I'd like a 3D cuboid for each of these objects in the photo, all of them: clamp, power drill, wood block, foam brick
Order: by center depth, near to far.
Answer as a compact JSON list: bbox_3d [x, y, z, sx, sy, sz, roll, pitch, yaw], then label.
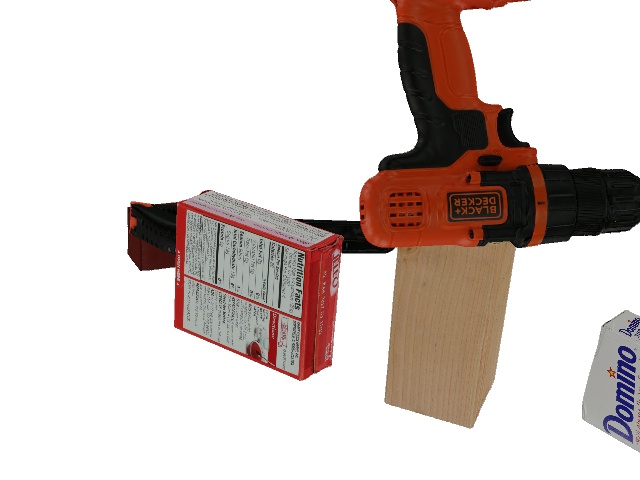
[{"bbox_3d":[0.112,-0.089,0.664,0.184,0.187,0.057,-3,-2,-7],"label":"power drill"},{"bbox_3d":[-0.060,-0.001,0.816,0.210,0.036,0.164,8,12,16],"label":"clamp"},{"bbox_3d":[0.121,0.059,0.989,0.091,0.206,0.090,14,34,19],"label":"wood block"},{"bbox_3d":[-0.150,-0.006,1.071,0.078,0.051,0.053,-7,21,-23],"label":"foam brick"}]

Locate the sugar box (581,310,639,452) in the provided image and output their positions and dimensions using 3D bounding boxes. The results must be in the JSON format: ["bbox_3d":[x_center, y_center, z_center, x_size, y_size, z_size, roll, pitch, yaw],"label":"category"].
[{"bbox_3d":[0.285,0.133,0.797,0.176,0.093,0.048,27,35,35],"label":"sugar box"}]

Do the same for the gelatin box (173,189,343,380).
[{"bbox_3d":[-0.033,0.022,0.545,0.089,0.073,0.030,19,27,30],"label":"gelatin box"}]
